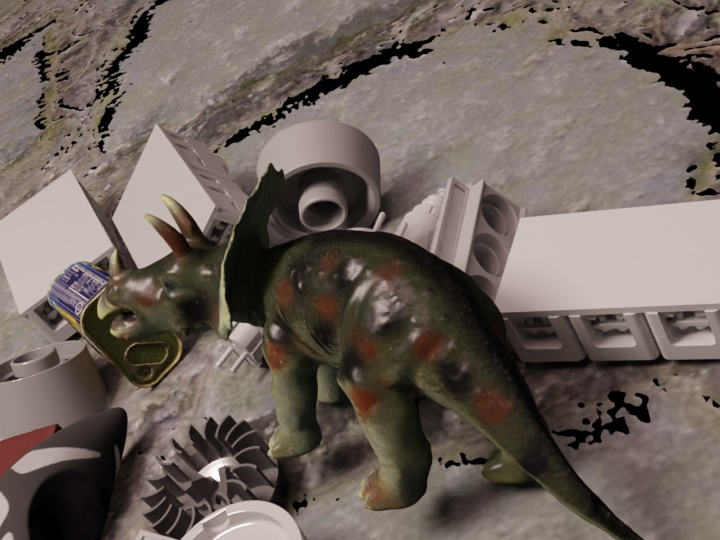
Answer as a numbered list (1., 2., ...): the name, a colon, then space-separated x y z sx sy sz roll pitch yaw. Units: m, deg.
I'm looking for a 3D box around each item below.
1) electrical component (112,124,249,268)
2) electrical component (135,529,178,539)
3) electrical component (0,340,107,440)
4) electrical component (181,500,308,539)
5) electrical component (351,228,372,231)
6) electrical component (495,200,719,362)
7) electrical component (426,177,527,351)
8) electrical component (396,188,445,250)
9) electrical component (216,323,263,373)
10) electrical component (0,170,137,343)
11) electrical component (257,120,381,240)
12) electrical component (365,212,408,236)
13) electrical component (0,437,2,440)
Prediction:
1. electrical component: -0.156 -0.044 0.978 0.105 0.060 0.186 -62 36 16
2. electrical component: -0.144 0.221 0.722 0.042 0.063 0.081 6 52 30
3. electrical component: -0.275 0.103 0.937 0.099 0.064 0.099 -15 14 4
4. electrical component: -0.070 0.209 0.685 0.108 0.060 0.108 -19 40 17
5. electrical component: 0.000 0.000 0.873 0.048 0.048 0.062 -6 54 31
6. electrical component: 0.177 0.011 0.719 0.150 0.061 0.089 -4 47 32
7. electrical component: 0.079 0.002 0.792 0.063 0.079 0.121 -38 27 45
8. electrical component: 0.054 -0.034 0.872 0.040 0.040 0.078 2 51 37
9. electrical component: -0.088 0.051 0.876 0.066 0.047 0.076 14 58 43
10. electrical component: -0.297 -0.013 1.082 0.105 0.060 0.186 -37 38 -4
11. electrical component: -0.033 -0.067 0.919 0.108 0.108 0.060 -22 46 15
12. electrical component: 0.011 -0.005 0.828 0.077 0.044 0.079 24 84 3
13. electrical component: -0.327 0.155 0.941 0.040 0.040 0.078 -44 39 -12
